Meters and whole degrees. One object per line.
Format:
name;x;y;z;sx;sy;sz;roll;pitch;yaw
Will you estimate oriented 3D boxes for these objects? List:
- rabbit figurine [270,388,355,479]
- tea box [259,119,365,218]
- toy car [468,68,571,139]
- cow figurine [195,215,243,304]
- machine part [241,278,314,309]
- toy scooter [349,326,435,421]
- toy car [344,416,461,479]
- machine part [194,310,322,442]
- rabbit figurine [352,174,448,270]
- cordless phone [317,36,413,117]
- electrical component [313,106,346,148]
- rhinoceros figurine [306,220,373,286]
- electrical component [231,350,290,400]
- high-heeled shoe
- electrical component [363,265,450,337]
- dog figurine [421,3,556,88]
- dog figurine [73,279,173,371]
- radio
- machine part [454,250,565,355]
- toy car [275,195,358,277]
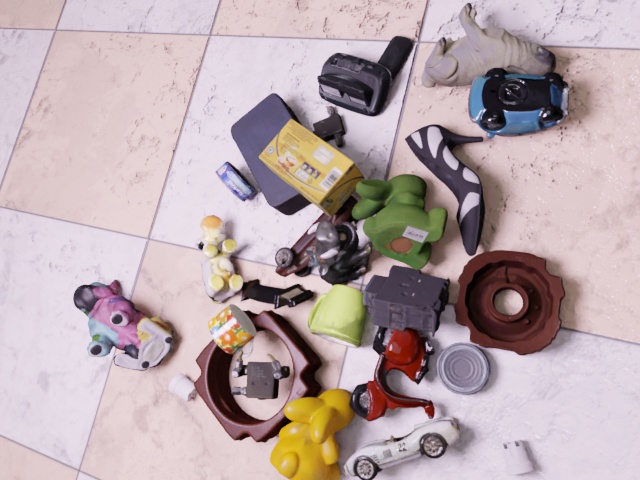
rabbit figurine;-0.008;0.318;0.906;0.122;0.162;0.173;30;70;36
tea box;-0.016;-0.130;0.962;0.098;0.068;0.170;-48;59;0
toy car;0.338;-0.226;0.925;0.162;0.102;0.109;3;74;15
cow figurine;-0.208;0.038;1.076;0.068;0.098;0.167;-4;67;-25
machine part;-0.086;0.103;1.020;0.139;0.084;0.039;6;110;30
toy scooter;0.140;0.225;0.897;0.135;0.075;0.184;19;75;15
toy car;0.131;0.339;0.875;0.202;0.073;0.056;-24;73;13
machine part;-0.112;0.244;0.982;0.201;0.087;0.201;-46;67;2
rabbit figurine;0.136;-0.050;0.947;0.159;0.121;0.170;11;45;3
cordless phone;0.091;-0.347;1.071;0.147;0.088;0.184;26;76;24
electrical component;0.016;-0.224;1.087;0.063;0.021;0.094;-18;72;16
rhinoceros figurine;0.027;0.020;0.936;0.112;0.190;0.073;-24;65;-7
electrical component;-0.103;0.230;0.911;0.102;0.045;0.078;4;76;21
high-heeled shoe;0.215;-0.093;0.952;0.145;0.086;0.248;0;71;22
electrical component;0.144;0.099;0.907;0.134;0.115;0.058;9;120;20
dog figurine;0.302;-0.307;0.972;0.190;0.121;0.172;41;127;7
dog figurine;-0.411;0.162;1.109;0.108;0.191;0.219;-59;32;2
radio;-0.078;-0.169;1.082;0.131;0.073;0.230;-34;66;10
machine part;0.309;0.102;0.881;0.180;0.056;0.179;-6;74;19
toy car;-0.002;-0.003;1.001;0.202;0.089;0.053;-48;63;2
